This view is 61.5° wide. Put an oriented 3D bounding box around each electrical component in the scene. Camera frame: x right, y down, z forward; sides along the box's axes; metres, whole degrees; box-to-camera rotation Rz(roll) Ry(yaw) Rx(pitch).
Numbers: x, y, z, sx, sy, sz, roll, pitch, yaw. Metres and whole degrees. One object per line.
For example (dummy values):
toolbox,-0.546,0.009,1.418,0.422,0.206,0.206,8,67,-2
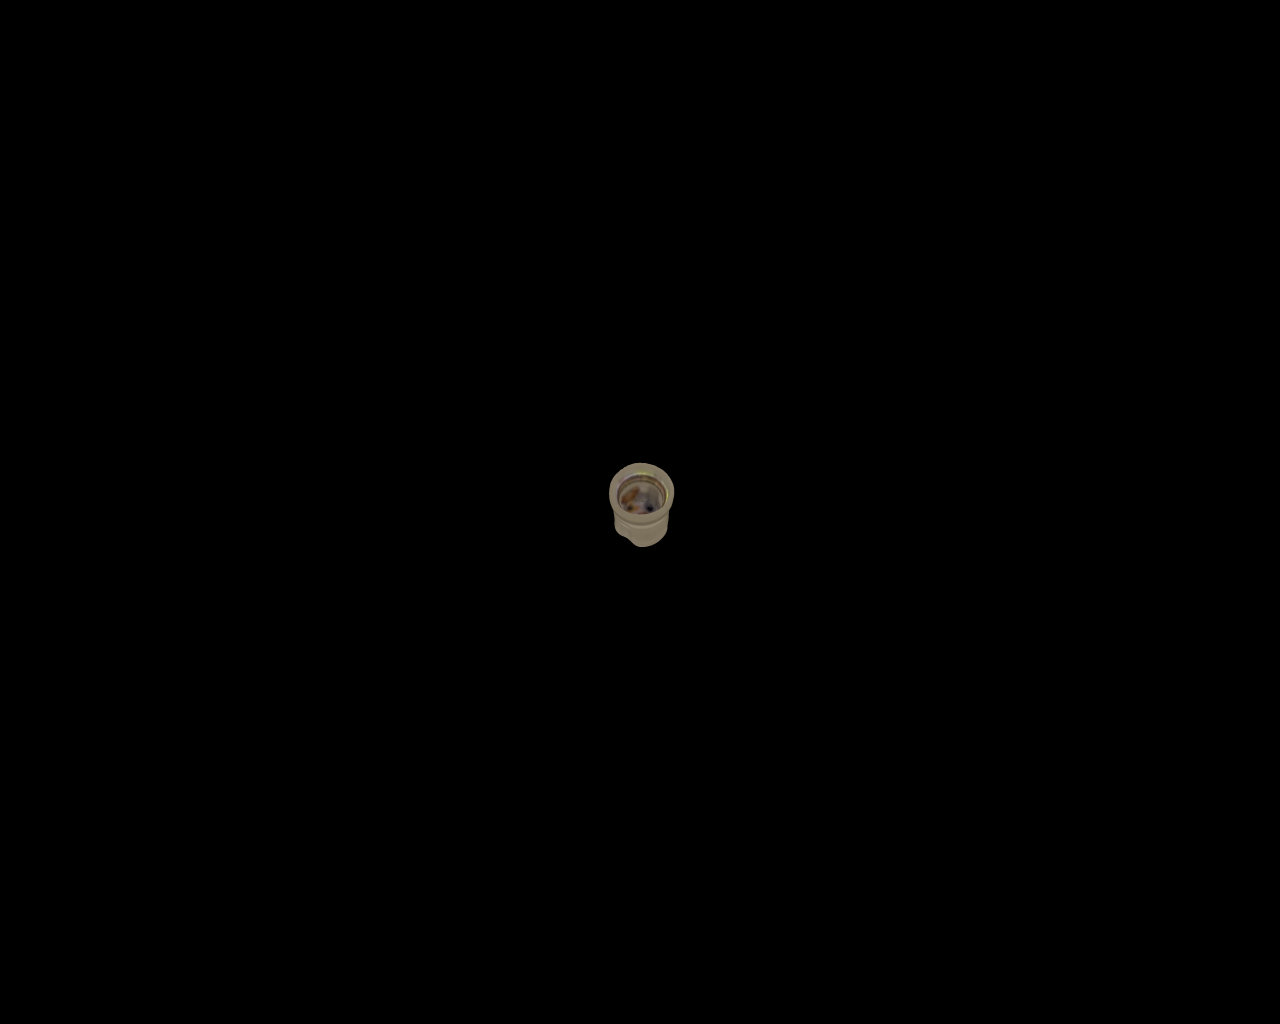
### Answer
electrical component,0.001,-0.003,0.650,0.040,0.040,0.046,0,-31,0
